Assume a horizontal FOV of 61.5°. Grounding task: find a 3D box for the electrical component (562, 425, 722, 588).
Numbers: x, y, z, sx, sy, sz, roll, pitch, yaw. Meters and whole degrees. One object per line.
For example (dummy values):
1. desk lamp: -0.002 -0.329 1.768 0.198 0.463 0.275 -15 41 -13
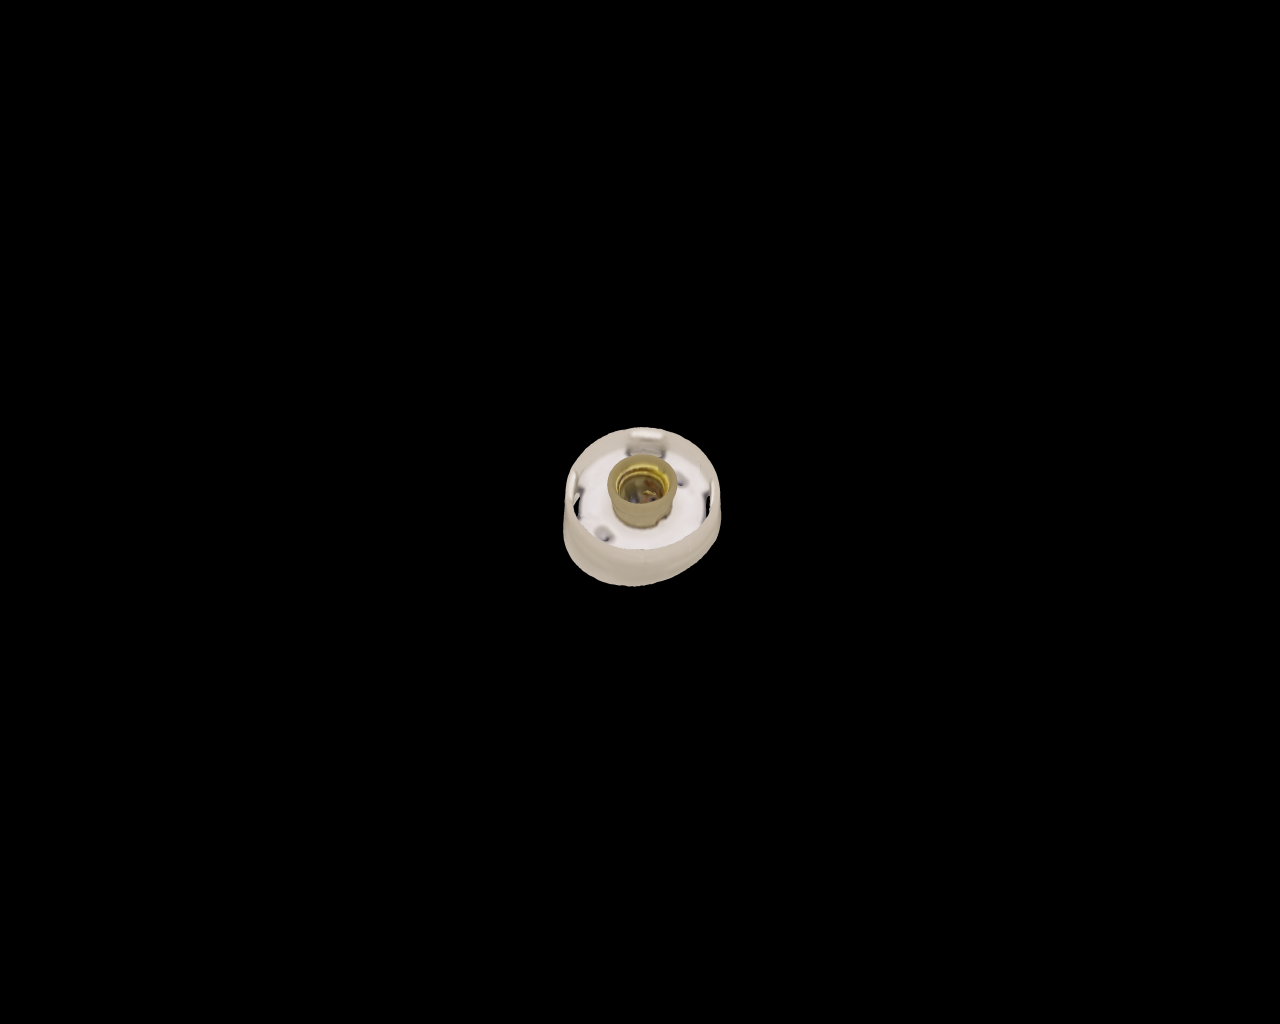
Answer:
1. electrical component: 0.001 -0.003 0.650 0.099 0.099 0.064 0 -33 0
